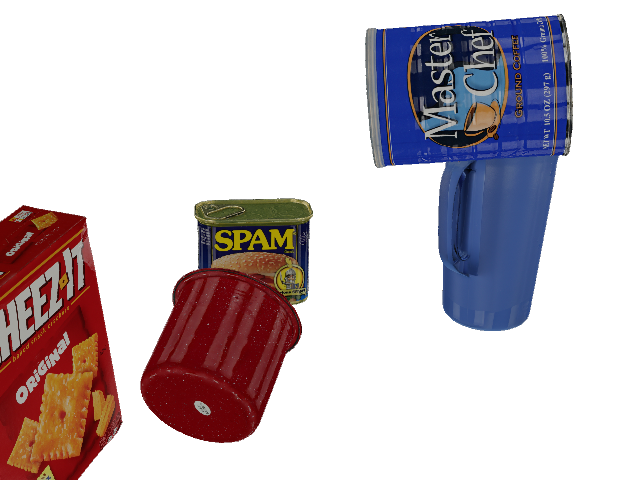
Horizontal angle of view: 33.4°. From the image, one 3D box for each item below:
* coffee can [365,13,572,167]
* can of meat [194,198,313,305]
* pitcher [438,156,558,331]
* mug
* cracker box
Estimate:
[{"bbox_3d":[0.107,-0.109,0.781,0.140,0.103,0.102,-3,0,7],"label":"coffee can"},{"bbox_3d":[-0.059,0.012,0.936,0.102,0.084,0.057,-1,20,-8],"label":"can of meat"},{"bbox_3d":[0.200,-0.015,1.270,0.149,0.243,0.145,0,25,-4],"label":"pitcher"},{"bbox_3d":[-0.076,0.083,0.712,0.093,0.081,0.117,41,-45,-22],"label":"mug"},{"bbox_3d":[-0.234,0.105,0.839,0.072,0.214,0.164,8,31,19],"label":"cracker box"}]
